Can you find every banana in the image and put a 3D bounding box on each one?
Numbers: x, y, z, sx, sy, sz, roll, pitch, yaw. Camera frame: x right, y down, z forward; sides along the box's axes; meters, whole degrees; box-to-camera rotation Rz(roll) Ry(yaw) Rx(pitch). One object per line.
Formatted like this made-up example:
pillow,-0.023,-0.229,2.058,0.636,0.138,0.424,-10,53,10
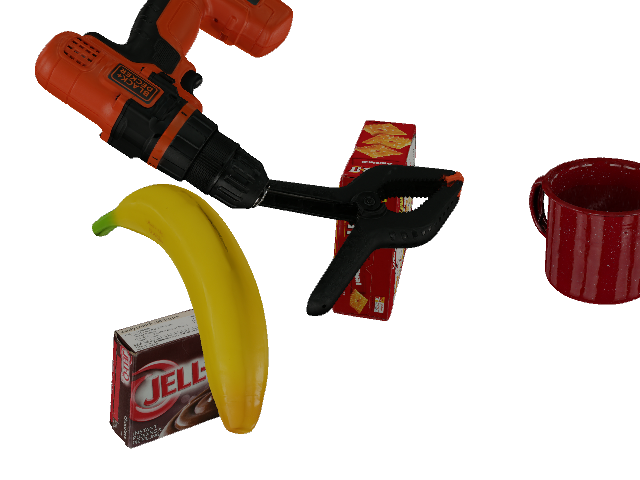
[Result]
banana,-0.070,0.021,0.607,0.037,0.070,0.198,10,28,-41

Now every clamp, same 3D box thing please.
clamp,0.042,-0.014,0.956,0.209,0.165,0.036,-12,-39,-18

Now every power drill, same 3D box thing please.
power drill,-0.090,-0.126,0.792,0.184,0.187,0.057,35,-43,-6

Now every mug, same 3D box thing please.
mug,0.202,-0.010,0.802,0.093,0.081,0.117,-24,35,-32

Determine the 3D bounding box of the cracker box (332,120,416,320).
cracker box,0.063,-0.030,1.219,0.072,0.164,0.213,6,23,8

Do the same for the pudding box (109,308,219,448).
pudding box,-0.104,0.100,0.821,0.113,0.090,0.039,-17,40,-36
